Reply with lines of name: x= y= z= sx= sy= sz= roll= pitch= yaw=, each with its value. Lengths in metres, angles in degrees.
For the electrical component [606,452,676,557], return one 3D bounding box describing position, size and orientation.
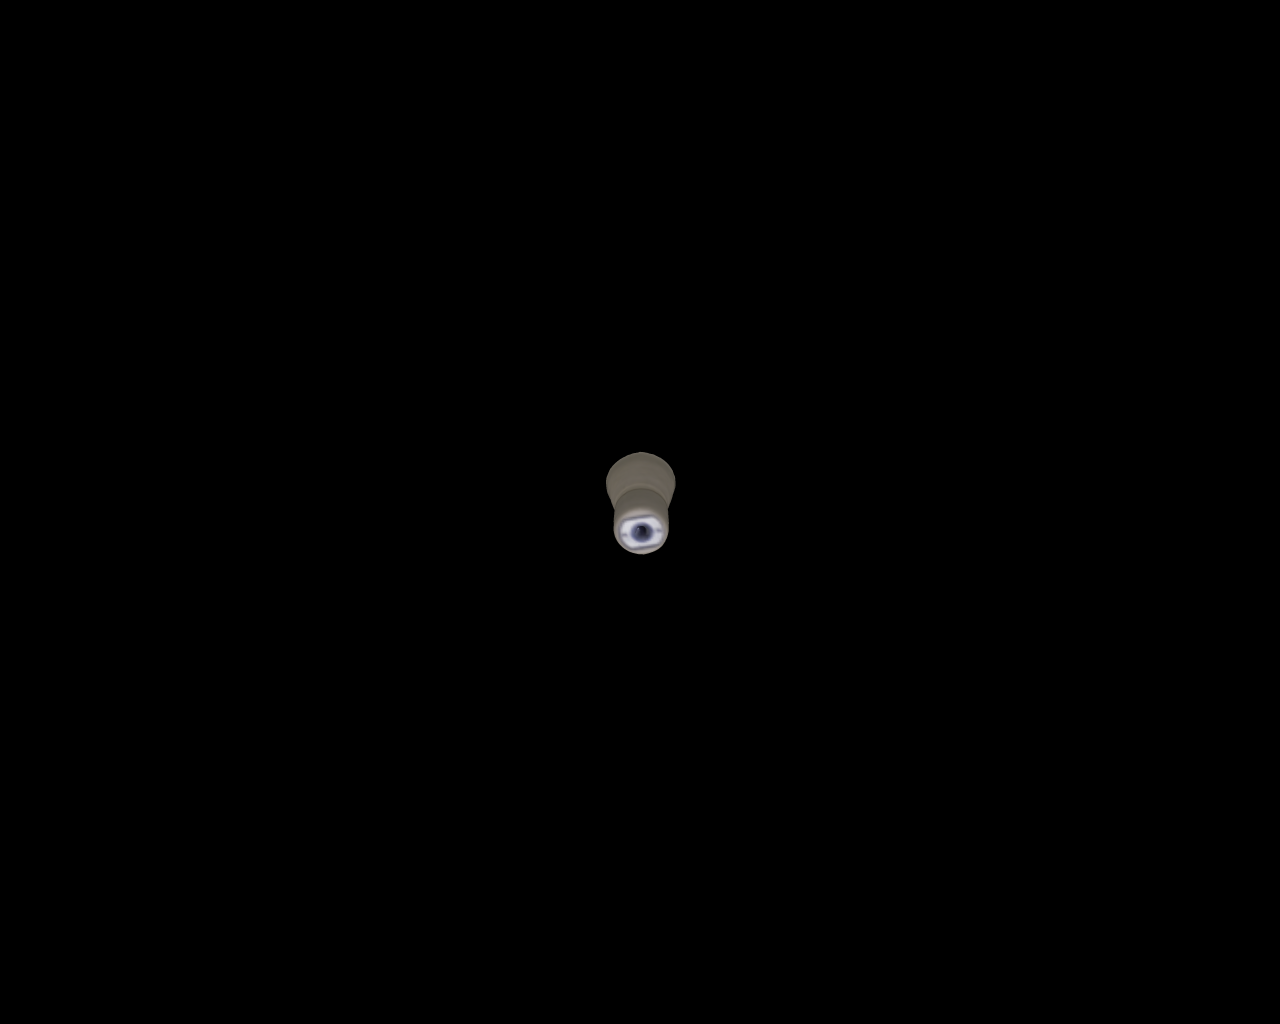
electrical component: x=0.001 y=-0.003 z=0.650 sx=0.044 sy=0.044 sz=0.065 roll=0 pitch=30 yaw=0
